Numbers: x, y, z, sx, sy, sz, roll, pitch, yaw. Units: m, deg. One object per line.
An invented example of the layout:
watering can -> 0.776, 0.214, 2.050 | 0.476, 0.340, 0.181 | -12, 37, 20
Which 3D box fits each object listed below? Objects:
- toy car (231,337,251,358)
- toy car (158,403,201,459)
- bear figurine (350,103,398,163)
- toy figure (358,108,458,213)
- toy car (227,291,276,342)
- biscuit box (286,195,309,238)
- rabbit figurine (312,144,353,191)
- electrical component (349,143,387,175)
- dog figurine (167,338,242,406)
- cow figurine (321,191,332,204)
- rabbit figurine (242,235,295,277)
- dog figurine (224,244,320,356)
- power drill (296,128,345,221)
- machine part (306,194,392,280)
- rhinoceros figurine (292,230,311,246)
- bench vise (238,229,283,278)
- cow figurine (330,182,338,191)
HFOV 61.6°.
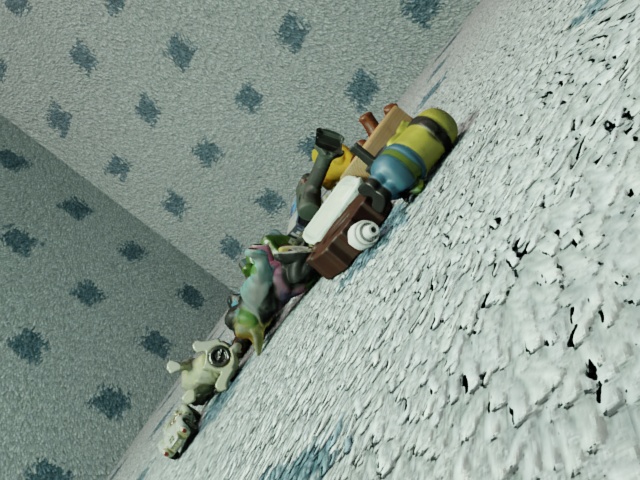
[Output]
toy car -> -0.179, 0.218, 1.344 | 0.089, 0.053, 0.202 | -61, 4, 31
toy car -> -0.296, 0.395, 1.126 | 0.073, 0.056, 0.202 | -53, 5, -9
bear figurine -> 0.127, -0.236, 1.327 | 0.120, 0.131, 0.196 | -9, 24, 46
toy figure -> 0.138, -0.122, 0.809 | 0.180, 0.082, 0.089 | -46, 22, -21
toy car -> -0.151, 0.163, 1.210 | 0.103, 0.109, 0.161 | -9, -2, -13
biscuit box -> -0.044, -0.069, 1.466 | 0.059, 0.063, 0.203 | -49, 20, 31
rabbit figurine -> 0.083, -0.190, 1.444 | 0.162, 0.121, 0.173 | -19, 29, -23
electrical component -> 0.109, -0.133, 0.903 | 0.048, 0.119, 0.075 | -54, 3, -17
dog figurine -> -0.242, 0.296, 1.214 | 0.172, 0.121, 0.190 | -20, -17, -6
cow figurine -> 0.034, -0.089, 1.502 | 0.167, 0.068, 0.098 | -55, 11, 1
rabbit figurine -> -0.118, 0.080, 1.365 | 0.121, 0.159, 0.170 | -85, 16, -59
dog figurine -> -0.093, 0.119, 1.082 | 0.108, 0.192, 0.219 | -107, 21, -80
power drill -> -0.010, -0.170, 1.333 | 0.232, 0.086, 0.207 | -87, 22, -53
machine part -> 0.050, -0.013, 0.942 | 0.179, 0.056, 0.179 | -50, 6, 7
rhinoceros figurine -> -0.003, -0.004, 1.283 | 0.112, 0.073, 0.190 | -40, 6, 11
bench vise -> -0.126, 0.044, 1.671 | 0.240, 0.129, 0.223 | -22, -34, -29
cow figurine -> 0.074, -0.184, 1.638 | 0.085, 0.127, 0.195 | -54, 20, -16
